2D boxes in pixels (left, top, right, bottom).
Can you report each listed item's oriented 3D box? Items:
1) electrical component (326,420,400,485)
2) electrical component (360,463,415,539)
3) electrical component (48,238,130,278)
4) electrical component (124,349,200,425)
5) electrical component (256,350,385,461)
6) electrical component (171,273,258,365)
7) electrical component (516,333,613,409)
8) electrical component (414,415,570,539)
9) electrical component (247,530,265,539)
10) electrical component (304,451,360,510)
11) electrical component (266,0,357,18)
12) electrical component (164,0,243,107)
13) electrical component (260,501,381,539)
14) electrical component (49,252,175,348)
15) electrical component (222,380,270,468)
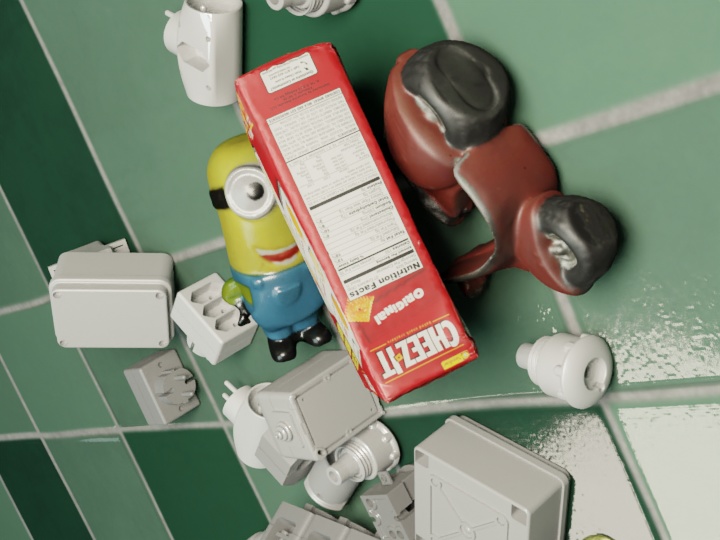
[{"bbox_3d":[-0.001,0.157,0.900,0.048,0.062,0.048,27,132,35],"label":"electrical component"},{"bbox_3d":[0.039,0.189,0.882,0.048,0.055,0.066,-18,100,52],"label":"electrical component"},{"bbox_3d":[-0.274,-0.001,1.097,0.064,0.081,0.042,30,139,64],"label":"electrical component"},{"bbox_3d":[-0.195,0.120,1.105,0.077,0.047,0.065,-11,105,51],"label":"electrical component"},{"bbox_3d":[-0.040,0.113,0.887,0.061,0.096,0.061,-6,110,50],"label":"electrical component"},{"bbox_3d":[-0.139,0.056,1.000,0.065,0.047,0.076,46,141,16],"label":"electrical component"},{"bbox_3d":[0.131,0.062,0.706,0.062,0.048,0.048,12,123,51],"label":"electrical component"},{"bbox_3d":[0.097,0.182,0.812,0.109,0.056,0.108,25,131,36],"label":"electrical component"},{"bbox_3d":[-0.093,0.286,1.109,0.040,0.040,0.046,54,137,6],"label":"electrical component"},{"bbox_3d":[-0.023,0.184,0.958,0.043,0.043,0.081,46,141,17],"label":"electrical component"},{"bbox_3d":[-0.034,-0.187,0.709,0.048,0.062,0.048,27,132,35],"label":"electrical component"},{"bbox_3d":[-0.125,-0.177,0.833,0.079,0.043,0.077,32,135,31],"label":"electrical component"},{"bbox_3d":[-0.010,0.262,0.957,0.150,0.061,0.089,6,149,50],"label":"electrical component"},{"bbox_3d":[-0.236,0.030,1.033,0.057,0.113,0.078,-96,8,-53],"label":"electrical component"},{"bbox_3d":[-0.103,0.136,1.016,0.079,0.043,0.077,40,138,24],"label":"electrical component"}]
